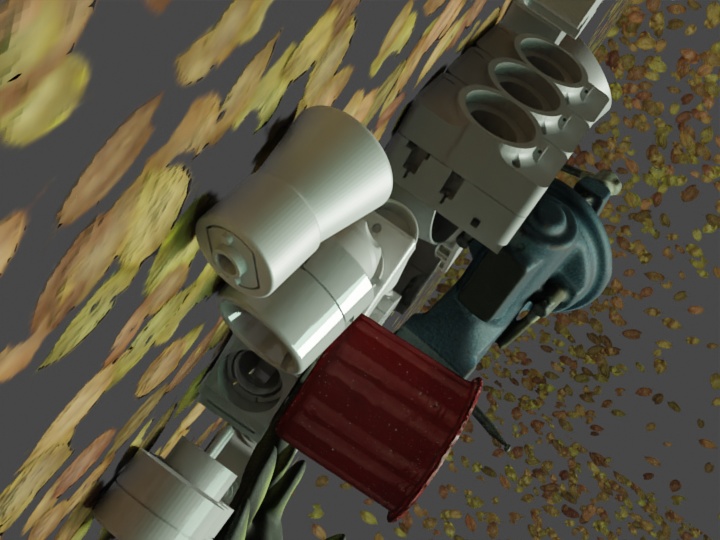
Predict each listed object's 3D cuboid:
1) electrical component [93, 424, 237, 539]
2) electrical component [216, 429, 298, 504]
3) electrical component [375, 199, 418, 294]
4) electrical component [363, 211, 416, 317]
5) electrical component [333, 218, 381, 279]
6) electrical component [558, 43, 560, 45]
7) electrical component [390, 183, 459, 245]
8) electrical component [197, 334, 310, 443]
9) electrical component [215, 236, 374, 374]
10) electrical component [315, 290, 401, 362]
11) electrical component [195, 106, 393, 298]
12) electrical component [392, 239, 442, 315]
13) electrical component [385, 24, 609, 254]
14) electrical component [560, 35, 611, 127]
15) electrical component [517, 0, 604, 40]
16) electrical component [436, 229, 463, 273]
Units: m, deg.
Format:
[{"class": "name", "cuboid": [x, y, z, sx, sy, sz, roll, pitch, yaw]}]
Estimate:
[{"class": "electrical component", "cuboid": [-0.090, 0.112, 0.567, 0.073, 0.052, 0.138, -53, 175, -12]}, {"class": "electrical component", "cuboid": [-0.090, 0.158, 0.878, 0.099, 0.048, 0.100, -57, 174, 28]}, {"class": "electrical component", "cuboid": [0.000, 0.000, 0.699, 0.079, 0.044, 0.077, -53, 174, -18]}, {"class": "electrical component", "cuboid": [-0.005, -0.003, 0.622, 0.065, 0.047, 0.076, -55, 176, -1]}, {"class": "electrical component", "cuboid": [-0.021, 0.001, 0.532, 0.062, 0.043, 0.043, -48, 171, -43]}, {"class": "electrical component", "cuboid": [0.139, -0.183, 0.825, 0.061, 0.035, 0.035, -57, 175, 0]}, {"class": "electrical component", "cuboid": [0.052, -0.068, 0.751, 0.099, 0.064, 0.099, -50, 159, -27]}, {"class": "electrical component", "cuboid": [-0.050, 0.048, 0.588, 0.081, 0.042, 0.063, -56, 178, 28]}, {"class": "electrical component", "cuboid": [-0.030, 0.012, 0.469, 0.047, 0.055, 0.055, -48, 173, -22]}, {"class": "electrical component", "cuboid": [-0.011, 0.033, 0.771, 0.080, 0.051, 0.080, -54, 174, -8]}, {"class": "electrical component", "cuboid": [-0.025, -0.022, 0.372, 0.065, 0.044, 0.044, -45, 171, -31]}, {"class": "electrical component", "cuboid": [0.027, -0.002, 0.858, 0.089, 0.056, 0.050, -50, 173, -42]}, {"class": "electrical component", "cuboid": [0.088, -0.089, 0.664, 0.150, 0.089, 0.061, -48, 171, -51]}, {"class": "electrical component", "cuboid": [0.198, -0.182, 1.037, 0.064, 0.099, 0.099, -48, 174, -6]}, {"class": "electrical component", "cuboid": [0.113, -0.173, 0.545, 0.089, 0.056, 0.050, -55, 174, 8]}, {"class": "electrical component", "cuboid": [0.110, -0.097, 0.967, 0.186, 0.060, 0.105, -54, 175, -9]}]
